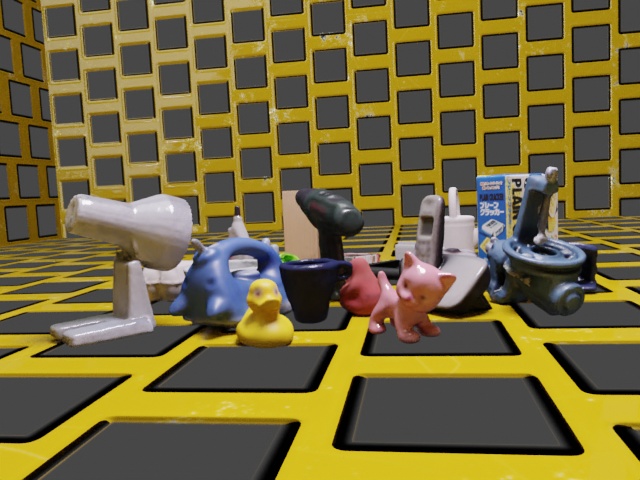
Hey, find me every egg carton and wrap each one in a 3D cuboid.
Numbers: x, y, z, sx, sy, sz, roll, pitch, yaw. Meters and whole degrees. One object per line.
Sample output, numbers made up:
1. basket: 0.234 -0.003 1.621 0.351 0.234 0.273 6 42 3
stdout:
1. egg carton: -0.291 0.082 1.170 0.107 0.069 0.151 -1 5 24

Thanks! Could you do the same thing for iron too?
1. iron: -0.119 0.058 0.926 0.118 0.141 0.259 0 6 32

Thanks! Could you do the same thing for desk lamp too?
1. desk lamp: -0.297 0.035 0.870 0.204 0.213 0.117 -7 7 -43

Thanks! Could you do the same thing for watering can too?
1. watering can: 0.362 -0.041 1.499 0.173 0.194 0.101 -3 5 -1

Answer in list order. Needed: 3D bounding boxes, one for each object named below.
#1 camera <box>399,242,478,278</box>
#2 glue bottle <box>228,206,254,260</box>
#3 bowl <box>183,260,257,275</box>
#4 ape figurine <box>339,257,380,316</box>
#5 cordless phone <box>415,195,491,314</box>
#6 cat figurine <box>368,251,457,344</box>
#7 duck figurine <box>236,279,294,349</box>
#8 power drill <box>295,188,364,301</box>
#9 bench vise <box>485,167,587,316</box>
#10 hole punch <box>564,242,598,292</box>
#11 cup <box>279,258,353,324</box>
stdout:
1. camera: 0.217 0.049 1.077 0.143 0.101 0.137 -3 5 3
2. glue bottle: -0.222 -0.007 1.564 0.077 0.173 0.037 0 6 31
3. bowl: -0.167 0.082 1.064 0.167 0.075 0.167 -3 5 1
4. ape figurine: 0.066 0.073 0.926 0.078 0.092 0.076 -5 5 -24
5. cordless phone: 0.201 0.020 0.919 0.094 0.185 0.147 -6 6 -31
6. cat figurine: 0.119 0.071 0.764 0.067 0.118 0.127 -6 6 -34
7. duck figurine: -0.077 0.095 0.785 0.078 0.086 0.104 -5 5 -22
8. power drill: 0.010 0.004 1.087 0.076 0.208 0.229 -5 5 -25
9. bench vise: 0.319 -0.001 0.901 0.122 0.220 0.206 -6 6 -34
10. hole punch: 0.444 0.045 1.040 0.108 0.091 0.101 -1 5 22
11. cup: -0.003 0.079 0.887 0.118 0.095 0.091 -5 5 -20
